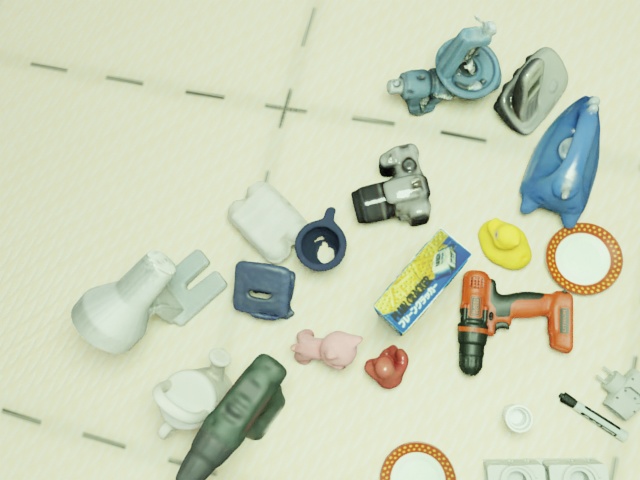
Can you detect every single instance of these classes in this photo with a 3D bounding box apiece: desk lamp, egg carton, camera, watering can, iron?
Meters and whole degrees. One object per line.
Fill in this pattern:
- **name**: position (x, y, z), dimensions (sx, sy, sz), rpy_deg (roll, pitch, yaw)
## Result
- **desk lamp**: position (-0.294, 0.095, 0.996), dimensions (0.203, 0.213, 0.118), rpy_deg (-42, 77, -1)
- **egg carton**: position (-0.095, -0.035, 1.069), dimensions (0.150, 0.069, 0.107), rpy_deg (44, 88, 12)
- **camera**: position (0.124, -0.092, 1.035), dimensions (0.136, 0.101, 0.143), rpy_deg (-13, 78, 5)
- **watering can**: position (-0.216, 0.261, 0.966), dimensions (0.100, 0.194, 0.173), rpy_deg (15, 82, 10)
- **iron**: position (0.438, -0.159, 0.987), dimensions (0.118, 0.141, 0.258), rpy_deg (19, 83, 11)

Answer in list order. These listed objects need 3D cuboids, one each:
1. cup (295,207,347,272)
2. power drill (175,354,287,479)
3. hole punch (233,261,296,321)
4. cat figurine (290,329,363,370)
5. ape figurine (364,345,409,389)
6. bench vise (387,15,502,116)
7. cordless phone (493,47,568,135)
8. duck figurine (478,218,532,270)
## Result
- **cup**: position (0.010, 0.004, 1.035), dimensions (0.091, 0.095, 0.118), rpy_deg (14, 82, 10)
- **power drill**: position (-0.129, 0.293, 0.941), dimensions (0.075, 0.208, 0.230), rpy_deg (33, 85, 12)
- **hole punch**: position (-0.100, 0.092, 1.035), dimensions (0.108, 0.091, 0.101), rpy_deg (7, 81, 9)
- **cat figurine**: position (0.011, 0.189, 0.989), dimensions (0.127, 0.118, 0.067), rpy_deg (2, 80, 8)
- **ape figurine**: position (0.114, 0.219, 0.984), dimensions (0.077, 0.092, 0.076), rpy_deg (-1, 79, 7)
- **bench vise**: position (0.227, -0.291, 0.997), dimensions (0.207, 0.220, 0.121), rpy_deg (-30, 77, 1)
- **cordless phone**: position (0.379, -0.280, 0.994), dimensions (0.094, 0.185, 0.148), rpy_deg (35, 86, 12)
- **duck figurine**: position (0.328, 0.003, 0.999), dimensions (0.077, 0.086, 0.104), rpy_deg (-41, 77, -1)
